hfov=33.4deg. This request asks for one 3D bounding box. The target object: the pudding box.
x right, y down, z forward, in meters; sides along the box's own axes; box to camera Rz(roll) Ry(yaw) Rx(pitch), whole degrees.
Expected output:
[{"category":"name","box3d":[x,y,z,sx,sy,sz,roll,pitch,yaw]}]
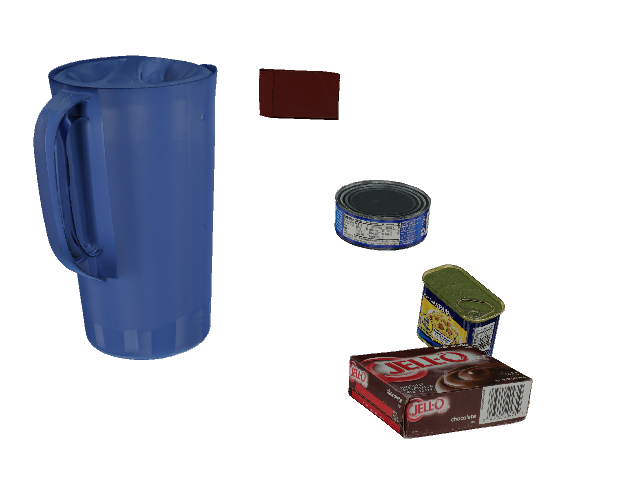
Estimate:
[{"category":"pudding box","box3d":[0.090,0.113,0.818,0.113,0.039,0.090,-1,15,-26]}]

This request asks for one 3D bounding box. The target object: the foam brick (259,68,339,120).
[{"category":"foam brick","box3d":[-0.023,-0.158,1.157,0.078,0.051,0.053,0,11,-18]}]

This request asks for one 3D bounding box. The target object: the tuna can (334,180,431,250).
[{"category":"tuna can","box3d":[0.055,-0.023,0.956,0.086,0.034,0.086,2,25,-1]}]

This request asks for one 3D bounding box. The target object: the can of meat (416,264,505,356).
[{"category":"can of meat","box3d":[0.158,0.091,1.221,0.057,0.084,0.102,-18,40,-29]}]

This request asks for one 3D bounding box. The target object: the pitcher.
[{"category":"pitcher","box3d":[-0.155,-0.025,0.881,0.149,0.243,0.145,-5,21,-14]}]
